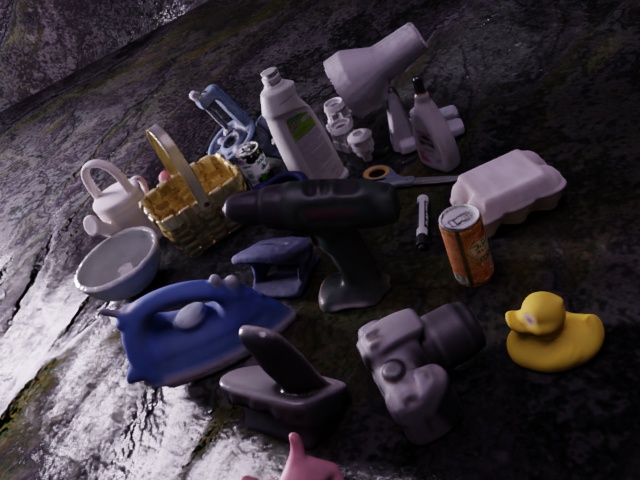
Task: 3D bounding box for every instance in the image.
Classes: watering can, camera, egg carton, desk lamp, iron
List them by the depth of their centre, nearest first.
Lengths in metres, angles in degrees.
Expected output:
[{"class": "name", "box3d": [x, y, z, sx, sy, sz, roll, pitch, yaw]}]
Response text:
[{"class": "camera", "box3d": [0.122, 0.130, 0.652, 0.137, 0.101, 0.143, -27, 37, -2]}, {"class": "iron", "box3d": [-0.176, 0.108, 0.823, 0.258, 0.142, 0.118, -22, 37, 6]}, {"class": "egg carton", "box3d": [0.269, -0.070, 0.832, 0.150, 0.070, 0.107, -25, 37, 1]}, {"class": "desk lamp", "box3d": [0.133, -0.268, 1.033, 0.203, 0.214, 0.118, -18, 37, 12]}, {"class": "watering can", "box3d": [-0.395, -0.072, 1.127, 0.101, 0.194, 0.172, -20, 37, 8]}]

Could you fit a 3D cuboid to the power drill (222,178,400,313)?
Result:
[{"class": "power drill", "box3d": [0.007, 0.003, 0.784, 0.229, 0.209, 0.075, -12, 39, 18]}]

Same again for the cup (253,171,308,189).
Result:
[{"class": "cup", "box3d": [-0.058, -0.059, 0.993, 0.117, 0.095, 0.092, 9, 49, 38]}]

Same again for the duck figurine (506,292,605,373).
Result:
[{"class": "duck figurine", "box3d": [0.254, 0.092, 0.631, 0.104, 0.086, 0.077, -12, 39, 19]}]

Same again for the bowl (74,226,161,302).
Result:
[{"class": "bowl", "box3d": [-0.355, 0.056, 1.049, 0.167, 0.075, 0.167, -16, 38, 13]}]

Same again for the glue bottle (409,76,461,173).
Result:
[{"class": "glue bottle", "box3d": [0.180, -0.194, 0.949, 0.037, 0.173, 0.077, -41, 39, -18]}]

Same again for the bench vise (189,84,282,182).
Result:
[{"class": "bench vise", "box3d": [-0.167, -0.240, 1.173, 0.121, 0.220, 0.208, 10, 50, 39]}]

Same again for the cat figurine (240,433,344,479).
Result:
[{"class": "cat figurine", "box3d": [-0.038, 0.259, 0.577, 0.067, 0.118, 0.128, -1, 43, 30]}]

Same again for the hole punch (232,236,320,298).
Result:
[{"class": "hole punch", "box3d": [-0.070, 0.028, 0.898, 0.108, 0.091, 0.101, -2, 43, 29]}]

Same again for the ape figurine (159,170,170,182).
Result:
[{"class": "ape figurine", "box3d": [-0.308, -0.104, 1.200, 0.077, 0.092, 0.076, -21, 37, 8]}]

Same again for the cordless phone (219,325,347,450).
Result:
[{"class": "cordless phone", "box3d": [-0.062, 0.149, 0.667, 0.147, 0.185, 0.094, 1, 45, 32]}]
